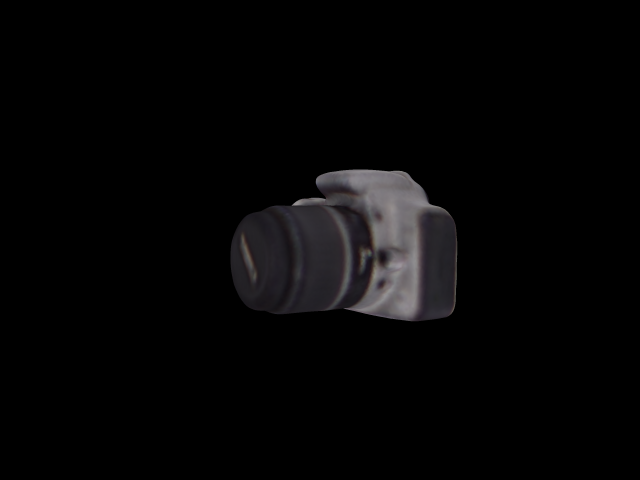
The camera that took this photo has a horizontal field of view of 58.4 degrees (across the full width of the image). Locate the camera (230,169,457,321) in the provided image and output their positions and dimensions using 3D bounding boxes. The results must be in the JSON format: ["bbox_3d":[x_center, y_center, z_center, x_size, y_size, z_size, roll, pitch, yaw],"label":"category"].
[{"bbox_3d":[0.004,0.001,0.400,0.137,0.101,0.142,-1,2,-34],"label":"camera"}]
